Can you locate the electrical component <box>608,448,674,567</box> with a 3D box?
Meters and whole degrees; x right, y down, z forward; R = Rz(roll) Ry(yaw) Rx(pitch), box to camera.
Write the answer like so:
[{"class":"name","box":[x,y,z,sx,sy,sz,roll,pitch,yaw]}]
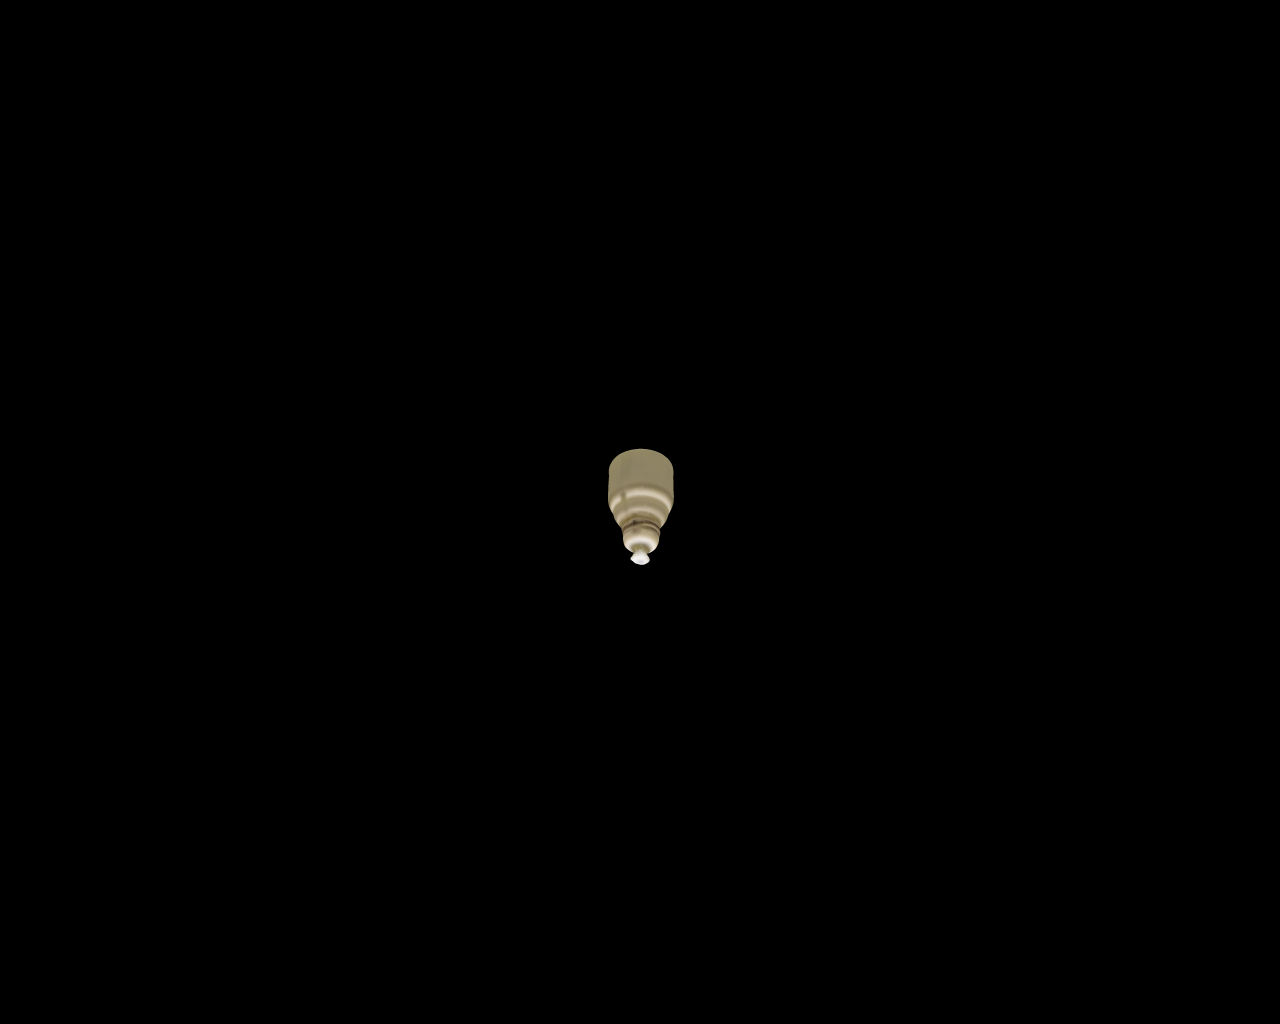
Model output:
[{"class":"electrical component","box":[0.001,-0.003,0.650,0.040,0.078,0.040,0,-36,0]}]
